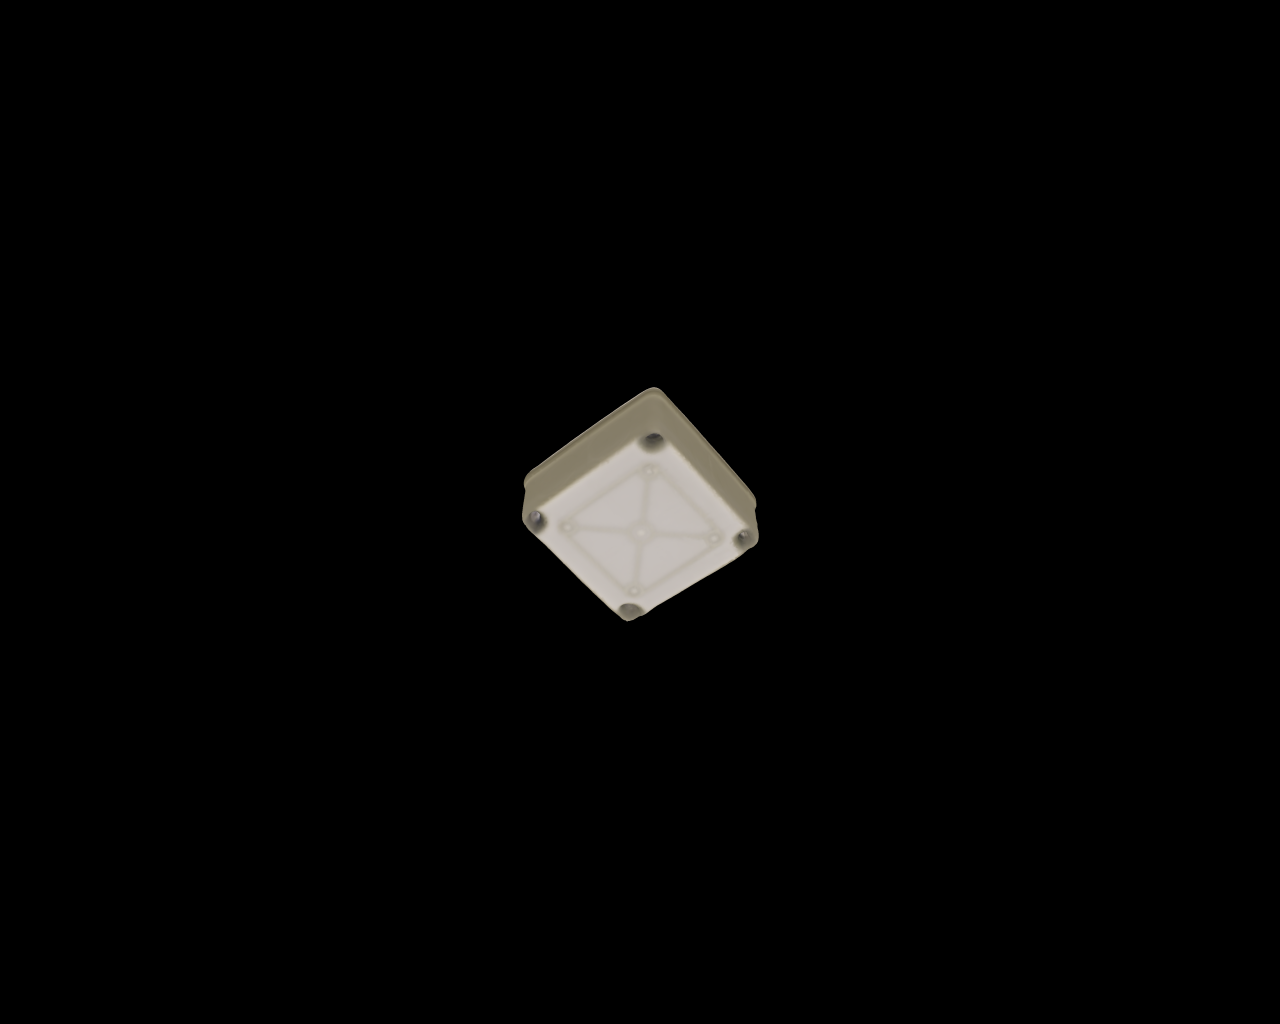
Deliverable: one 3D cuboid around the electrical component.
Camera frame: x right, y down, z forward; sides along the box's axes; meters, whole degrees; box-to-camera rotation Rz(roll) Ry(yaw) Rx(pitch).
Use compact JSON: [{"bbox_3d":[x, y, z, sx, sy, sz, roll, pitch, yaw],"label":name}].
[{"bbox_3d":[0.001,-0.003,0.650,0.108,0.108,0.056,-33,28,20],"label":"electrical component"}]
